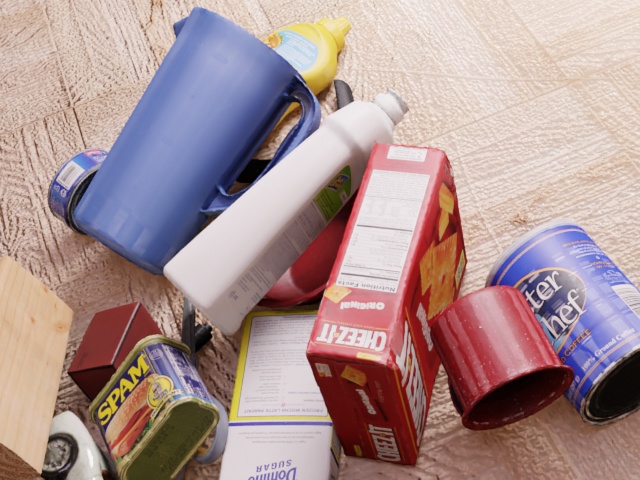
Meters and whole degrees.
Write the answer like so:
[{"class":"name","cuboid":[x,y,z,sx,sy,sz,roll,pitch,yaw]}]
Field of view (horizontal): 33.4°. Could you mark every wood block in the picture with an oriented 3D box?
[{"class":"wood block","cuboid":[-0.285,0.120,0.911,0.091,0.090,0.206,-32,31,17]}]

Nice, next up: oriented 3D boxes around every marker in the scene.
[{"class":"marker","cuboid":[-0.141,0.121,0.971,0.020,0.020,0.121,29,64,30]}]

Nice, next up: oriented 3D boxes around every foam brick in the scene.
[{"class":"foam brick","cuboid":[-0.181,0.104,0.958,0.053,0.051,0.078,-13,37,26]}]

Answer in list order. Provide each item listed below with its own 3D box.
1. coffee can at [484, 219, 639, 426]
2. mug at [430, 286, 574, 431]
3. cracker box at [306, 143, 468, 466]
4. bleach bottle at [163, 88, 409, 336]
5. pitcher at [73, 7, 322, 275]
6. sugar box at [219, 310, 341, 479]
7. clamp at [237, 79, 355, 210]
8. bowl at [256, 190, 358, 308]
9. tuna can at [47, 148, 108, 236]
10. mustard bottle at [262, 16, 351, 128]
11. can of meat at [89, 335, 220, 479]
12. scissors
[{"class":"coffee can","cuboid":[0.216,0.066,0.875,0.102,0.103,0.140,-28,52,-9]},{"class":"mug","cuboid":[0.133,0.097,0.835,0.093,0.117,0.081,-6,55,-26]},{"class":"cracker box","cuboid":[0.064,0.053,0.882,0.072,0.164,0.213,5,54,19]},{"class":"bleach bottle","cuboid":[-0.019,-0.032,0.926,0.251,0.102,0.068,-45,71,-6]},{"class":"pitcher","cuboid":[-0.121,-0.086,1.025,0.243,0.144,0.149,-57,26,-3]},{"class":"sugar box","cuboid":[-0.027,0.144,0.910,0.093,0.048,0.176,-2,56,14]},{"class":"clamp","cuboid":[0.018,-0.068,1.069,0.164,0.036,0.210,-35,53,-14]},{"class":"bowl","cuboid":[-0.007,0.001,0.990,0.162,0.055,0.162,-20,51,26]},{"class":"tuna can","cuboid":[-0.231,-0.048,1.082,0.034,0.086,0.086,35,67,31]},{"class":"mustard bottle","cuboid":[-0.039,-0.183,1.159,0.191,0.058,0.096,-41,50,-18]},{"class":"can of meat","cuboid":[-0.137,0.145,0.887,0.102,0.057,0.084,-52,42,12]},{"class":"scissors","cuboid":[-0.104,0.115,0.928,0.096,0.016,0.201,-13,58,43]}]
